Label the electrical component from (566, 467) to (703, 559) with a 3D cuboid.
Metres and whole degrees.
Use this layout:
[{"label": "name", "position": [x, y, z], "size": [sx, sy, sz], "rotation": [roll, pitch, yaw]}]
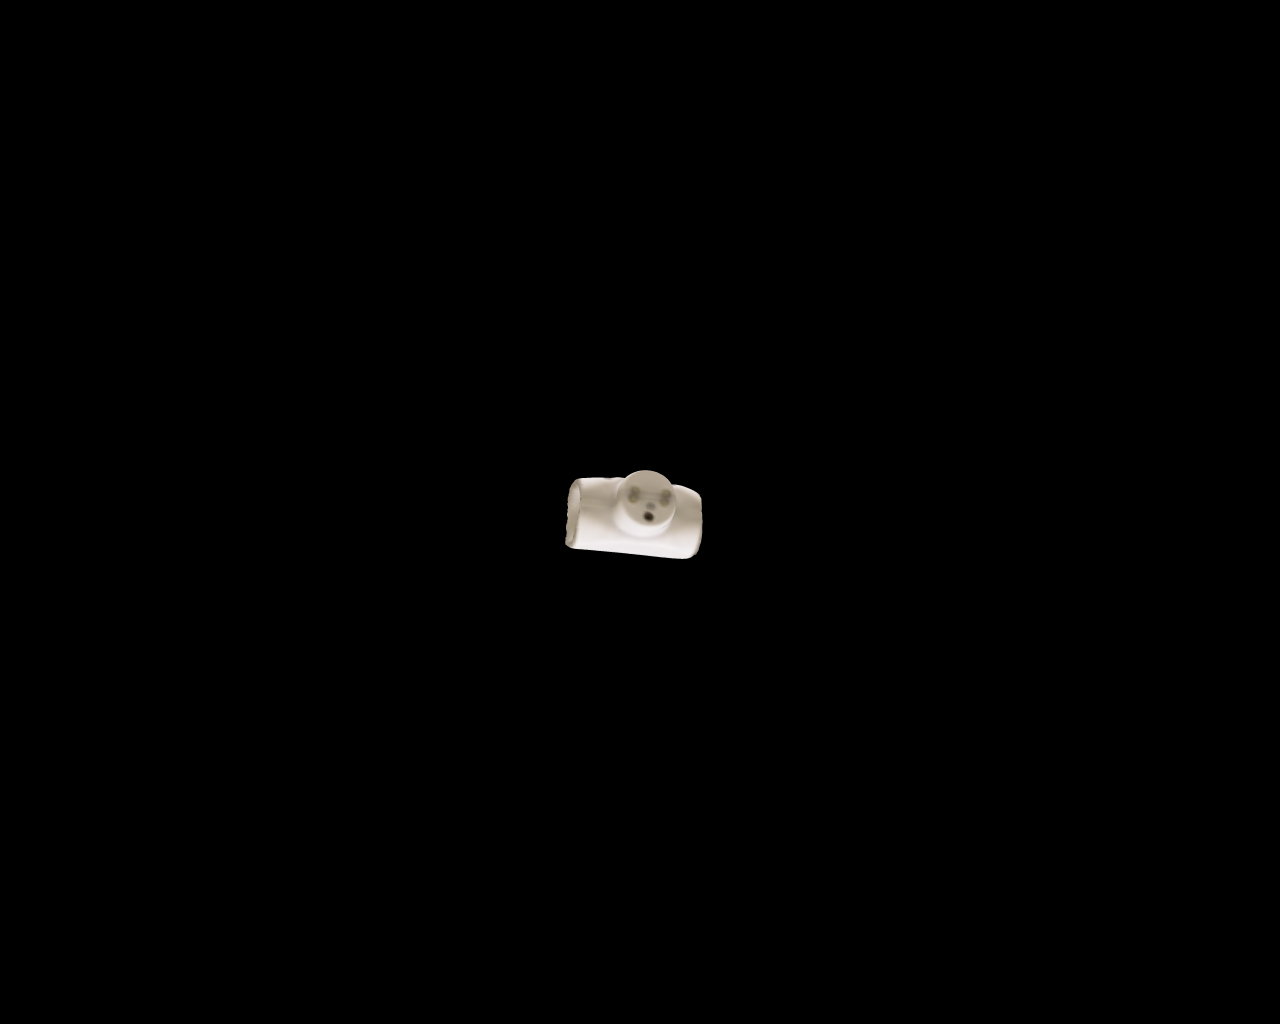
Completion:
[{"label": "electrical component", "position": [0.001, -0.003, 0.650], "size": [0.077, 0.044, 0.079], "rotation": [6, -23, -14]}]
